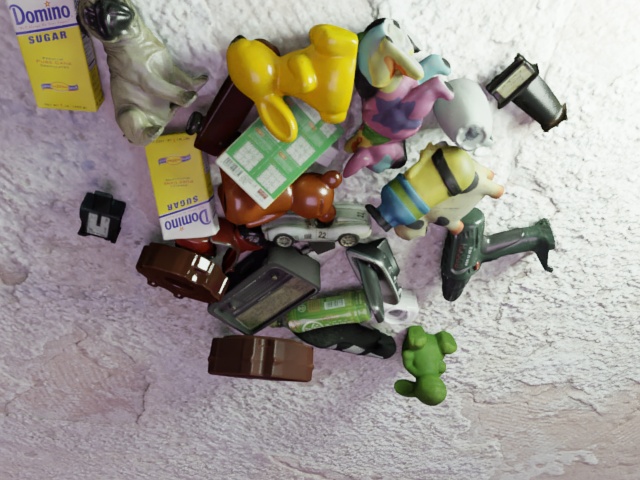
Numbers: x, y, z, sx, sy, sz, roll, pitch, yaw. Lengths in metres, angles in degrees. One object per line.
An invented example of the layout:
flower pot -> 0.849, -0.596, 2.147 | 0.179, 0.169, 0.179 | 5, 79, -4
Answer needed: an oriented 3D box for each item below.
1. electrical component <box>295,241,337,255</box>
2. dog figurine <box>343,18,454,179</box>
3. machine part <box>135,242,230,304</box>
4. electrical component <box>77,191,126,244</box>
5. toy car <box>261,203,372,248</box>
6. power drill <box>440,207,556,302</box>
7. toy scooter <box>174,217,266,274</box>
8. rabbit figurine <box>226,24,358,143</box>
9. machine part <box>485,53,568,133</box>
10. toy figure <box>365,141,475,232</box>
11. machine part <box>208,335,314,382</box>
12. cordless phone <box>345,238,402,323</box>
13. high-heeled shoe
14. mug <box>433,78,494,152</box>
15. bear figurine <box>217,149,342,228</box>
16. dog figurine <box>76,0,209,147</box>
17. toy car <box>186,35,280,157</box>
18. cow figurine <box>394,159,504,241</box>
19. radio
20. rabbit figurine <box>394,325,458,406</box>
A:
electrical component -> -0.002, -0.003, 1.044 | 0.094, 0.021, 0.063 | -20, 130, 18
dog figurine -> 0.085, -0.195, 0.809 | 0.191, 0.108, 0.219 | 27, 130, -25
machine part -> -0.264, 0.068, 1.035 | 0.179, 0.056, 0.179 | 16, 157, 7
electrical component -> -0.397, -0.053, 0.978 | 0.075, 0.048, 0.119 | 13, 132, -12
toy car -> -0.007, -0.029, 0.984 | 0.202, 0.073, 0.056 | 0, 137, -1
power drill -> 0.340, 0.030, 1.046 | 0.207, 0.086, 0.231 | -2, 131, 12
toy scooter -> -0.200, 0.009, 1.022 | 0.184, 0.075, 0.135 | 10, 136, -15
rabbit figurine -> -0.044, -0.225, 0.746 | 0.173, 0.122, 0.162 | 3, 123, -13
machine part -> 0.326, -0.221, 0.831 | 0.139, 0.039, 0.084 | 29, 119, -22
toy figure -> 0.163, -0.080, 0.862 | 0.180, 0.082, 0.089 | -41, 80, 10
machine part -> -0.130, 0.265, 1.195 | 0.201, 0.087, 0.201 | -9, 160, 37
cordless phone -> 0.114, 0.100, 1.031 | 0.089, 0.184, 0.146 | -19, 130, 11
high-heeled shoe -> 0.054, 0.223, 1.247 | 0.249, 0.086, 0.145 | 12, 166, 12
mug -> 0.227, -0.177, 0.823 | 0.081, 0.107, 0.109 | -33, 123, 29
bear figurine -> -0.070, -0.090, 0.919 | 0.196, 0.132, 0.120 | -10, 137, -15
dog figurine -> -0.283, -0.243, 0.771 | 0.172, 0.121, 0.190 | -42, 113, 15
toy car -> -0.129, -0.215, 0.818 | 0.089, 0.053, 0.202 | 19, 125, -32
cow figurine -> 0.204, -0.068, 0.941 | 0.127, 0.085, 0.195 | 30, 124, -25
radio -> -0.118, 0.099, 1.104 | 0.131, 0.073, 0.229 | 36, 123, -29
rabbit figurine -> 0.234, 0.305, 1.233 | 0.121, 0.170, 0.159 | 19, 129, -17
